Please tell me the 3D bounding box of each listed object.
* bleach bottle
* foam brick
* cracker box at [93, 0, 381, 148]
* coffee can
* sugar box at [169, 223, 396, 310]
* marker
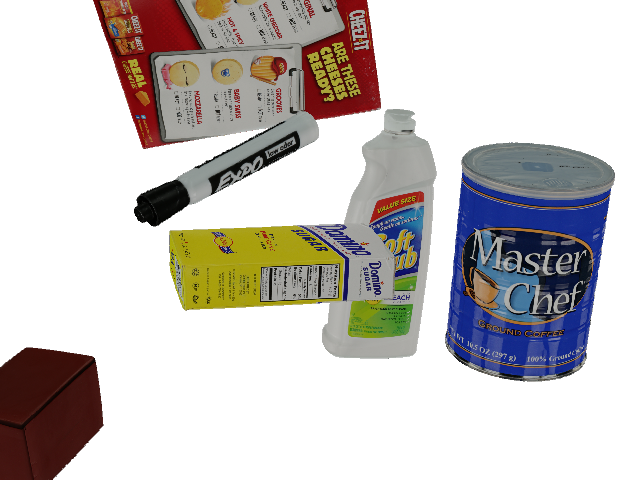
[{"bbox_3d":[0.061,-0.007,1.080,0.102,0.251,0.068,1,18,-10],"label":"bleach bottle"},{"bbox_3d":[-0.177,0.108,0.653,0.053,0.051,0.078,7,27,21],"label":"foam brick"},{"bbox_3d":[-0.066,-0.175,0.896,0.213,0.164,0.072,-10,44,2],"label":"cracker box"},{"bbox_3d":[0.144,0.013,0.750,0.103,0.140,0.103,2,22,-1],"label":"coffee can"},{"bbox_3d":[-0.034,0.019,0.892,0.176,0.048,0.093,-5,21,-13],"label":"sugar box"},{"bbox_3d":[-0.051,-0.040,0.587,0.120,0.020,0.020,-31,17,-31],"label":"marker"}]
